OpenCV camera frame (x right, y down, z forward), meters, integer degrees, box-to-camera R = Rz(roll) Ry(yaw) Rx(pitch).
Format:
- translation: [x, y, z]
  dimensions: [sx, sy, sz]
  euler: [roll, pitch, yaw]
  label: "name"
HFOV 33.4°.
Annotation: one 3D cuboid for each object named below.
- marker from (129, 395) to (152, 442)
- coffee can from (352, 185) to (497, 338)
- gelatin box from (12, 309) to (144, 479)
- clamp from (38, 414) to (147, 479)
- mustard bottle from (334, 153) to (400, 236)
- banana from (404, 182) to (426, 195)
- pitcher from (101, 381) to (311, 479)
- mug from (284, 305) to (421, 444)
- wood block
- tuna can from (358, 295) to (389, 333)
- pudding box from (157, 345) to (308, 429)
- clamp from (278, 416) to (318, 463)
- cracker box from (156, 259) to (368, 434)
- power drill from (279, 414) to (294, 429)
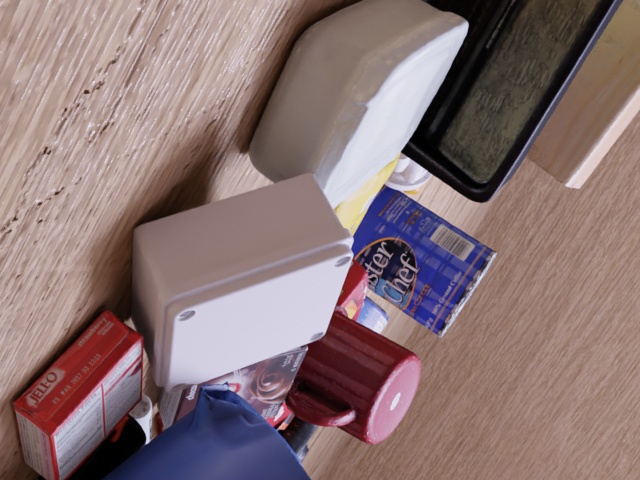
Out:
- translation: [-0.132, 0.142, 0.775]
  dimensions: [0.020, 0.020, 0.121]
  euler: [-51, 168, -28]
  label: "marker"
- translation: [0.090, 0.017, 1.066]
  dimensions: [0.102, 0.140, 0.103]
  euler: [-54, 169, -15]
  label: "coffee can"
- translation: [-0.132, 0.088, 0.587]
  dimensions: [0.073, 0.030, 0.089]
  euler: [-49, 167, -30]
  label: "gelatin box"
- translation: [-0.158, 0.169, 0.686]
  dimensions: [0.120, 0.039, 0.172]
  euler: [-43, 156, -41]
  label: "clamp"
- translation: [-0.006, 0.001, 0.811]
  dimensions: [0.192, 0.058, 0.096]
  euler: [-64, 172, 33]
  label: "mustard bottle"
- translation: [0.126, -0.135, 0.995]
  dimensions: [0.037, 0.070, 0.198]
  euler: [30, 103, -37]
  label: "banana"
- translation: [-0.107, 0.211, 0.631]
  dimensions: [0.242, 0.149, 0.145]
  euler: [-34, 168, -14]
  label: "pitcher"
- translation: [0.021, 0.114, 0.850]
  dimensions: [0.117, 0.082, 0.093]
  euler: [-25, 134, -51]
  label: "mug"
- translation: [0.234, -0.151, 0.871]
  dimensions: [0.206, 0.090, 0.090]
  euler: [-55, 165, 13]
  label: "wood block"
- translation: [0.028, 0.071, 1.103]
  dimensions: [0.033, 0.086, 0.086]
  euler: [-55, 169, -10]
  label: "tuna can"
- translation: [-0.067, 0.101, 0.780]
  dimensions: [0.089, 0.039, 0.114]
  euler: [-12, 147, -23]
  label: "pudding box"
- translation: [-0.036, 0.210, 1.037]
  dimensions: [0.165, 0.036, 0.209]
  euler: [-60, 175, 31]
  label: "clamp"
- translation: [-0.048, 0.118, 0.938]
  dimensions: [0.213, 0.072, 0.164]
  euler: [-51, 167, -24]
  label: "cracker box"
- translation: [-0.056, 0.207, 1.218]
  dimensions: [0.184, 0.057, 0.187]
  euler: [-52, 166, -1]
  label: "power drill"
